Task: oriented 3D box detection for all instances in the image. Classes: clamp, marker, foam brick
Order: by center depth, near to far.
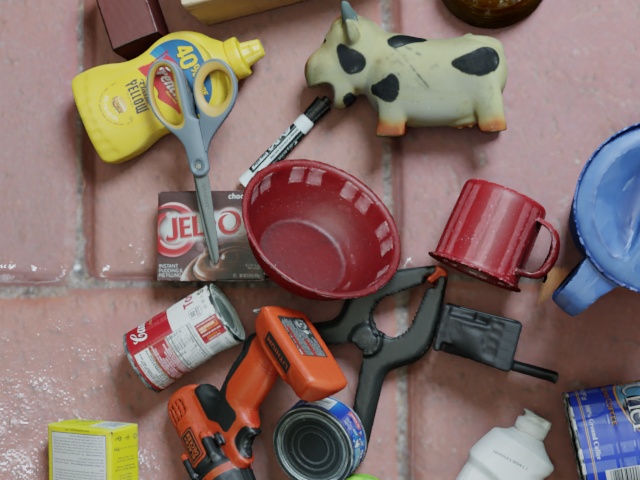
[{"bbox_3d":[0.049,0.107,1.036,0.210,0.036,0.164,-37,85,10],"label":"clamp"},{"bbox_3d":[-0.034,-0.098,1.065,0.020,0.020,0.121,45,95,8],"label":"marker"},{"bbox_3d":[-0.191,-0.230,1.078,0.051,0.053,0.078,-20,84,8],"label":"foam brick"}]

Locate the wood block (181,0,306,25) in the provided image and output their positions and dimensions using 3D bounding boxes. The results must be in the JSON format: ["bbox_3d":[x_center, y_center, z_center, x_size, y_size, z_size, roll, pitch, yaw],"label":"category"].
[{"bbox_3d":[-0.033,-0.283,1.035,0.206,0.090,0.090,-12,87,8],"label":"wood block"}]

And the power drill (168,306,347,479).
[{"bbox_3d":[-0.057,0.169,0.986,0.188,0.057,0.184,-51,53,24],"label":"power drill"}]

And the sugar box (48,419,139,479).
[{"bbox_3d":[-0.223,0.270,1.057,0.094,0.048,0.176,-2,90,36],"label":"sugar box"}]

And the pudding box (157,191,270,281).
[{"bbox_3d":[-0.105,-0.003,1.063,0.113,0.039,0.090,0,87,9],"label":"pudding box"}]

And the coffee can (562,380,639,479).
[{"bbox_3d":[0.298,0.175,0.959,0.140,0.102,0.103,-11,86,9],"label":"coffee can"}]

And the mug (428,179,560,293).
[{"bbox_3d":[0.168,-0.003,0.988,0.117,0.093,0.081,21,86,39],"label":"mug"}]

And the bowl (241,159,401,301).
[{"bbox_3d":[-0.007,0.001,1.014,0.162,0.161,0.055,42,137,8],"label":"bowl"}]

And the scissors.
[{"bbox_3d":[-0.102,-0.086,1.029,0.096,0.016,0.202,-24,93,7],"label":"scissors"}]

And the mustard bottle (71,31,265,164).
[{"bbox_3d":[-0.145,-0.154,1.065,0.192,0.058,0.096,-22,87,7],"label":"mustard bottle"}]

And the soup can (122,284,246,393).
[{"bbox_3d":[-0.133,0.096,1.050,0.102,0.068,0.068,-31,84,6],"label":"soup can"}]

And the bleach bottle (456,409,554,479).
[{"bbox_3d":[0.156,0.281,1.001,0.102,0.068,0.251,27,90,7],"label":"bleach bottle"}]

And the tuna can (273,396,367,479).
[{"bbox_3d":[-0.001,0.193,1.016,0.086,0.033,0.086,6,104,23],"label":"tuna can"}]

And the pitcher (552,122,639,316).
[{"bbox_3d":[0.265,-0.013,0.900,0.149,0.242,0.145,-3,88,9],"label":"pitcher"}]
